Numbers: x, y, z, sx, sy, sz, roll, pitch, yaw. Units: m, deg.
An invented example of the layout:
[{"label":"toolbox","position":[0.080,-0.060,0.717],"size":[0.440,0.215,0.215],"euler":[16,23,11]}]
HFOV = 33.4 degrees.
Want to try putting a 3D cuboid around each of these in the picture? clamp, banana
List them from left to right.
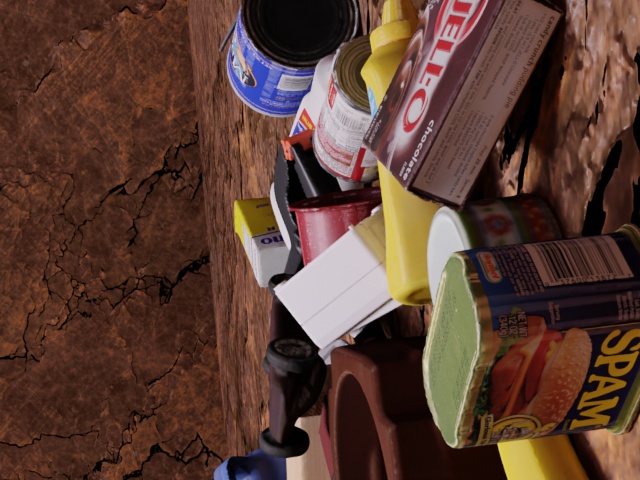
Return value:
[{"label":"clamp","position":[-0.006,0.001,0.921],"size":[0.165,0.036,0.210],"euler":[26,136,54]},{"label":"banana","position":[0.121,0.123,0.508],"size":[0.198,0.037,0.070],"euler":[-117,31,-64]}]

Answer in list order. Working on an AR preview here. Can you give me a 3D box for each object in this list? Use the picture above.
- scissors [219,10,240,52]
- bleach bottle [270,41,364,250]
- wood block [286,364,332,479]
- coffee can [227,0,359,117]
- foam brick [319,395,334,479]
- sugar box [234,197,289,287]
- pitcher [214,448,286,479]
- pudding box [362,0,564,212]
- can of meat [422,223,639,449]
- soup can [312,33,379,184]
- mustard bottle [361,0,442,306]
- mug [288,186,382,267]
[{"label":"scissors","position":[-0.045,-0.278,1.014],"size":[0.202,0.016,0.096],"euler":[-54,19,32]},{"label":"bleach bottle","position":[0.007,-0.084,0.937],"size":[0.251,0.068,0.102],"euler":[104,152,-57]},{"label":"wood block","position":[0.020,0.222,0.954],"size":[0.090,0.090,0.206],"euler":[-118,24,-67]},{"label":"coffee can","position":[-0.028,-0.180,0.966],"size":[0.140,0.102,0.103],"euler":[133,131,-76]},{"label":"foam brick","position":[0.044,0.150,0.826],"size":[0.051,0.078,0.053],"euler":[-106,17,-45]},{"label":"sugar box","position":[-0.033,-0.004,1.117],"size":[0.176,0.093,0.048],"euler":[-128,33,-70]},{"label":"pitcher","position":[-0.027,0.342,1.145],"size":[0.243,0.149,0.145],"euler":[-114,22,-51]},{"label":"pudding box","position":[0.070,-0.082,0.553],"size":[0.090,0.039,0.113],"euler":[-119,50,-67]},{"label":"can of meat","position":[0.095,0.045,0.467],"size":[0.102,0.084,0.057],"euler":[95,165,-45]},{"label":"soup can","position":[0.034,-0.093,0.770],"size":[0.102,0.068,0.068],"euler":[109,153,-65]},{"label":"mustard bottle","position":[0.060,-0.059,0.661],"size":[0.096,0.058,0.191],"euler":[36,-134,-74]},{"label":"mug","position":[0.032,0.004,0.818],"size":[0.117,0.093,0.081],"euler":[-30,-68,-67]}]
